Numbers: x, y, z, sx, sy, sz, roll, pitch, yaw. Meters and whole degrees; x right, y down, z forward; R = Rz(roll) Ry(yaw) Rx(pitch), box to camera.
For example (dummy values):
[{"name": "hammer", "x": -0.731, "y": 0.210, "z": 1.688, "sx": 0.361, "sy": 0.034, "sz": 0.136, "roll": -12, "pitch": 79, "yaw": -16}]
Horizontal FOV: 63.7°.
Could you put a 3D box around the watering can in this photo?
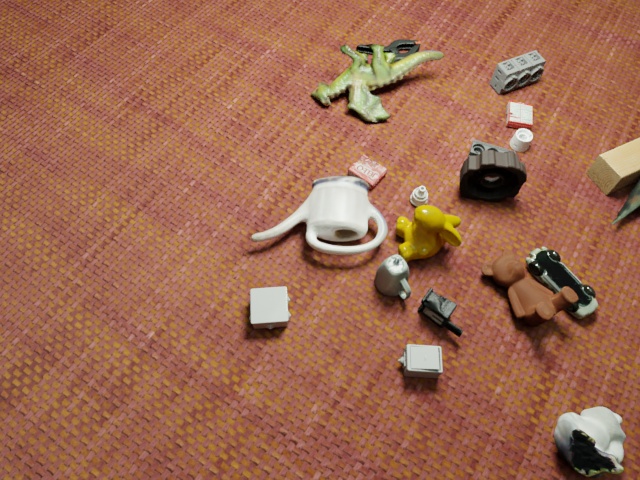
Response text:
[{"name": "watering can", "x": 0.004, "y": -0.068, "z": 1.348, "sx": 0.348, "sy": 0.102, "sz": 0.229, "roll": 5, "pitch": 59, "yaw": 2}]

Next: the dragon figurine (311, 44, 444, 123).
[{"name": "dragon figurine", "x": 0.175, "y": -0.478, "z": 1.593, "sx": 0.410, "sy": 0.122, "sz": 0.244, "roll": 2, "pitch": 85, "yaw": 6}]

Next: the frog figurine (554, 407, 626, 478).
[{"name": "frog figurine", "x": 0.578, "y": 0.419, "z": 1.102, "sx": 0.138, "sy": 0.120, "sz": 0.161, "roll": 26, "pitch": 27, "yaw": 22}]
